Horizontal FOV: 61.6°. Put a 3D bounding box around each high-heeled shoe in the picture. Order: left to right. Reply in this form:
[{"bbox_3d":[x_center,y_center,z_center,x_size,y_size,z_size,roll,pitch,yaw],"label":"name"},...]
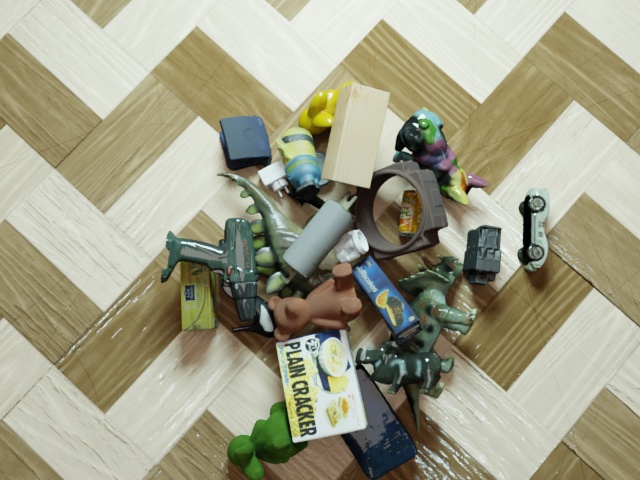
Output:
[{"bbox_3d":[-0.153,0.108,1.252,0.145,0.086,0.248,-11,87,-7],"label":"high-heeled shoe"}]

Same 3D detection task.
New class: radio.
[{"bbox_3d":[0.106,0.413,1.225,0.131,0.073,0.229,-34,84,-3],"label":"radio"}]

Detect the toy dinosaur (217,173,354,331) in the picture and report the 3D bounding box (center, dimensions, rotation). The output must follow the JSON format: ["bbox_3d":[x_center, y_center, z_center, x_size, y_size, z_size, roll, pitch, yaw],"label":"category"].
[{"bbox_3d":[-0.069,0.021,1.248,0.199,0.105,0.471,-29,86,-4],"label":"toy dinosaur"}]

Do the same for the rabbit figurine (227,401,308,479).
[{"bbox_3d":[-0.129,0.461,1.188,0.170,0.159,0.121,-25,95,11],"label":"rabbit figurine"}]

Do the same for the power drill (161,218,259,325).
[{"bbox_3d":[-0.235,0.063,1.160,0.207,0.086,0.232,4,83,-7],"label":"power drill"}]

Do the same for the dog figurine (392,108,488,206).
[{"bbox_3d":[0.285,-0.180,1.245,0.219,0.191,0.108,41,72,18],"label":"dog figurine"}]

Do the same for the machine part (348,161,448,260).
[{"bbox_3d":[0.173,-0.065,1.221,0.202,0.087,0.201,-19,83,38],"label":"machine part"}]

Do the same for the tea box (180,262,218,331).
[{"bbox_3d":[-0.278,0.121,1.237,0.068,0.098,0.169,-4,82,-2],"label":"tea box"}]

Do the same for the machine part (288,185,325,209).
[{"bbox_3d":[-0.010,-0.089,1.274,0.139,0.084,0.039,29,108,-8],"label":"machine part"}]

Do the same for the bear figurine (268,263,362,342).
[{"bbox_3d":[-0.016,0.139,1.154,0.196,0.131,0.120,-9,62,-2],"label":"bear figurine"}]

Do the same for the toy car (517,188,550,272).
[{"bbox_3d":[0.510,-0.024,1.278,0.056,0.073,0.201,4,84,0],"label":"toy car"}]

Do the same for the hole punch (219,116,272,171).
[{"bbox_3d":[-0.180,-0.236,1.286,0.116,0.092,0.142,-15,81,-6],"label":"hole punch"}]

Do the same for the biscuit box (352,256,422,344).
[{"bbox_3d":[0.143,0.128,1.190,0.063,0.059,0.203,-33,52,-4],"label":"biscuit box"}]

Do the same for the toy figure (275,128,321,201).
[{"bbox_3d":[-0.042,-0.178,1.240,0.089,0.082,0.180,-19,58,-6],"label":"toy figure"}]

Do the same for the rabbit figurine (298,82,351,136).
[{"bbox_3d":[0.026,-0.294,1.276,0.173,0.162,0.121,-19,97,14],"label":"rabbit figurine"}]

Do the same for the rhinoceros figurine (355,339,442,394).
[{"bbox_3d":[0.168,0.272,1.162,0.191,0.073,0.112,0,91,27],"label":"rhinoceros figurine"}]

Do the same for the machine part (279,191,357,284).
[{"bbox_3d":[-0.002,-0.004,1.162,0.079,0.079,0.243,39,90,3],"label":"machine part"}]

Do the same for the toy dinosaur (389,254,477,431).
[{"bbox_3d":[0.230,0.220,1.231,0.192,0.131,0.404,26,91,19],"label":"toy dinosaur"}]

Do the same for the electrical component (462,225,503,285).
[{"bbox_3d":[0.377,0.037,1.249,0.058,0.115,0.134,8,82,2],"label":"electrical component"}]
